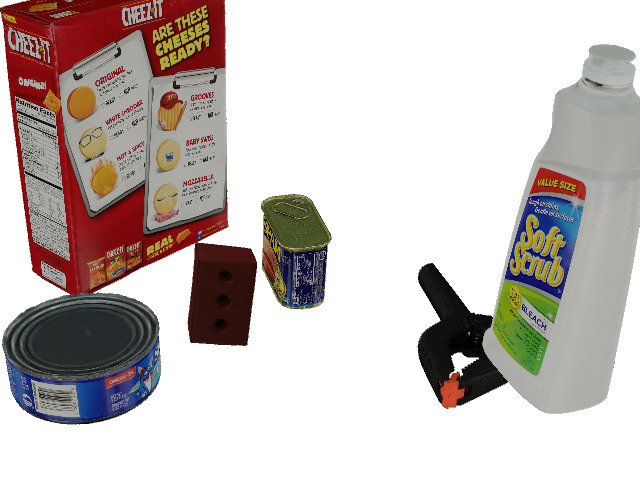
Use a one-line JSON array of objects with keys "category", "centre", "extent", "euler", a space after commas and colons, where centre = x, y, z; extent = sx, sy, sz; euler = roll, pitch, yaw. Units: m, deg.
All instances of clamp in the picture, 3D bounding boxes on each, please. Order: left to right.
[{"category": "clamp", "centre": [0.138, 0.083, 0.990], "extent": [0.165, 0.036, 0.209], "euler": [14, 31, 25]}]

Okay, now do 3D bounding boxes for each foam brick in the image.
[{"category": "foam brick", "centre": [-0.088, 0.047, 0.945], "extent": [0.053, 0.078, 0.051], "euler": [4, 14, -10]}]

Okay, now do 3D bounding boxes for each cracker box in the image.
[{"category": "cracker box", "centre": [-0.151, -0.086, 0.819], "extent": [0.072, 0.214, 0.163], "euler": [22, 34, 34]}]

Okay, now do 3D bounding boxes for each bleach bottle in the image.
[{"category": "bleach bottle", "centre": [0.168, -0.010, 0.715], "extent": [0.068, 0.251, 0.103], "euler": [-9, 33, -19]}]

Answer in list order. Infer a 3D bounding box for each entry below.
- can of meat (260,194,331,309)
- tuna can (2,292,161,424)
[{"category": "can of meat", "centre": [-0.029, 0.013, 1.145], "extent": [0.057, 0.084, 0.102], "euler": [-8, 36, -16]}, {"category": "tuna can", "centre": [-0.133, 0.065, 0.600], "extent": [0.086, 0.034, 0.086], "euler": [0, 28, 0]}]
